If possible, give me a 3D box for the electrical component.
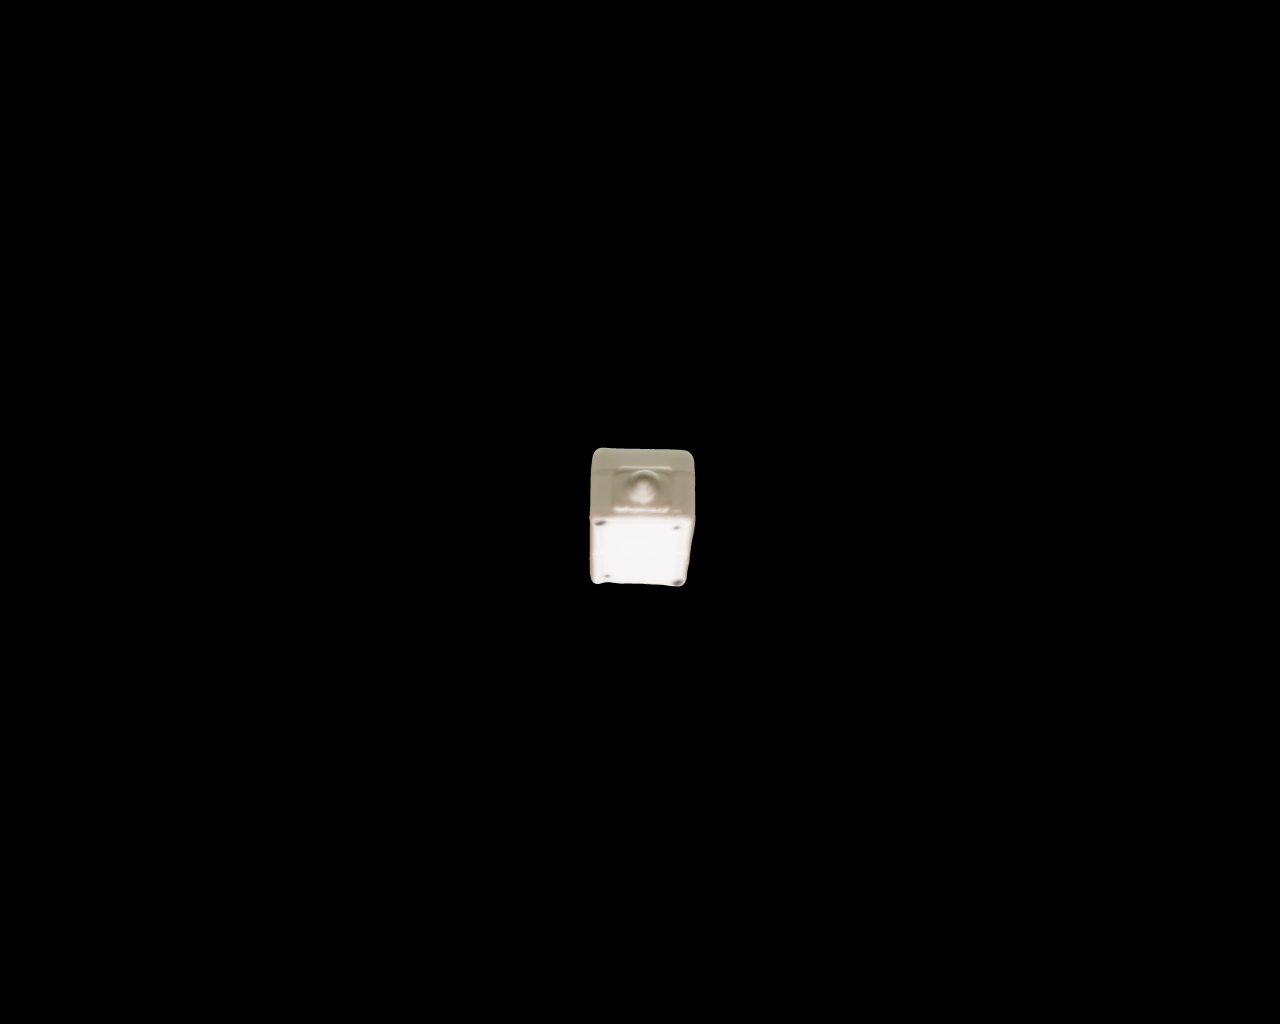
[{"bbox_3d":[0.001,-0.003,0.650,0.062,0.061,0.096,1,-34,-2],"label":"electrical component"}]
